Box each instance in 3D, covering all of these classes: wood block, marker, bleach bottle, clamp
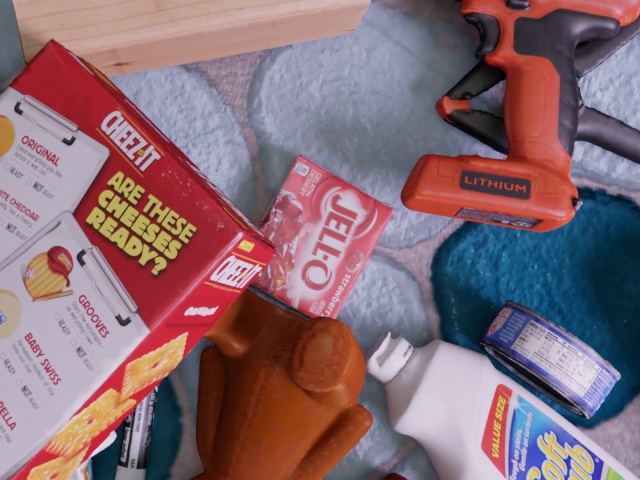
[{"bbox_3d":[-0.082,-0.162,0.660,0.206,0.091,0.090,-12,89,-7],"label":"wood block"},{"bbox_3d":[-0.113,0.099,0.681,0.020,0.020,0.121,8,87,-6],"label":"marker"},{"bbox_3d":[0.127,0.153,0.675,0.251,0.068,0.102,39,59,-2],"label":"bleach bottle"},{"bbox_3d":[0.167,-0.087,0.710,0.171,0.039,0.120,-15,84,0],"label":"clamp"}]

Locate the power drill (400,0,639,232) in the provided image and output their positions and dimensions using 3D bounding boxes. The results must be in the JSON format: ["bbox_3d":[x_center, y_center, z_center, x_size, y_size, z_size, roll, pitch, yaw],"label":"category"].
[{"bbox_3d":[0.102,-0.107,0.662,0.184,0.057,0.187,10,83,2],"label":"power drill"}]

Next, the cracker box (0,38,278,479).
[{"bbox_3d":[-0.155,0.025,0.595,0.214,0.072,0.164,-47,72,5],"label":"cracker box"}]

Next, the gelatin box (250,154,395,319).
[{"bbox_3d":[-0.004,0.001,0.691,0.073,0.030,0.089,30,85,-4],"label":"gelatin box"}]

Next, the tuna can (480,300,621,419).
[{"bbox_3d":[0.144,0.076,0.676,0.086,0.086,0.034,36,86,-4],"label":"tuna can"}]

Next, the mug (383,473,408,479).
[{"bbox_3d":[0.051,0.196,0.649,0.093,0.117,0.081,35,79,16],"label":"mug"}]
